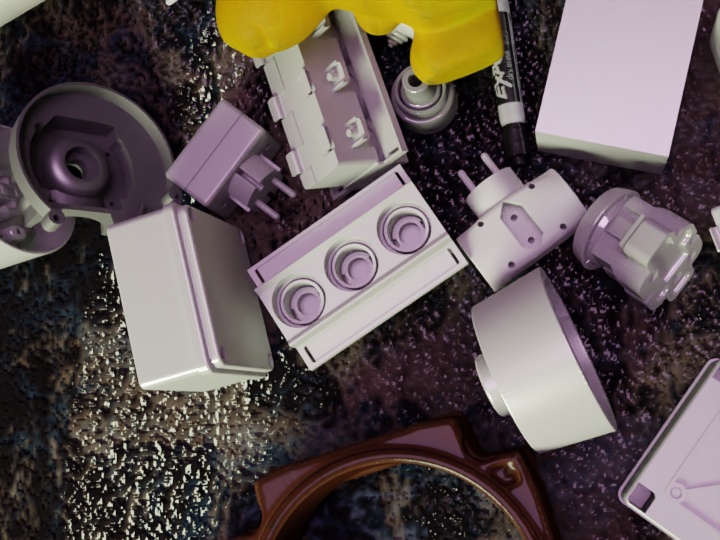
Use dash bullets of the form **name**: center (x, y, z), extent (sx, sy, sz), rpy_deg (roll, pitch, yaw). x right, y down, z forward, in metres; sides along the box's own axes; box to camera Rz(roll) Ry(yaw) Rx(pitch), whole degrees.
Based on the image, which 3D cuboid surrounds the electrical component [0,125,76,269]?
- **electrical component**: center (-0.253, -0.049, 0.748), extent (0.064, 0.099, 0.099), rpy_deg (-23, 78, 14)

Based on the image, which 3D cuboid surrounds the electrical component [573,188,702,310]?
- **electrical component**: center (0.171, -0.016, 0.671), extent (0.057, 0.078, 0.058), rpy_deg (38, 91, 33)

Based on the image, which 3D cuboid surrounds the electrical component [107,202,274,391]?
- **electrical component**: center (-0.108, 0.021, 0.702), extent (0.056, 0.109, 0.108), rpy_deg (-16, 79, 11)

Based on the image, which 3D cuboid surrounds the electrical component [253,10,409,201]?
- **electrical component**: center (-0.023, -0.117, 0.720), extent (0.079, 0.063, 0.121), rpy_deg (-31, 73, 48)

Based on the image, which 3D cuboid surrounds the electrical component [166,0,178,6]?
- **electrical component**: center (-0.112, -0.218, 0.766), extent (0.076, 0.047, 0.083), rpy_deg (-34, 77, 5)

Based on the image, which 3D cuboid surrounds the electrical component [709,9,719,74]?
- **electrical component**: center (0.274, -0.153, 0.674), extent (0.095, 0.059, 0.053), rpy_deg (-17, 79, 9)

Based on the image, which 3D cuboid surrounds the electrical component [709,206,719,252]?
- **electrical component**: center (0.265, 0.007, 0.647), extent (0.063, 0.079, 0.121), rpy_deg (-26, 76, 36)

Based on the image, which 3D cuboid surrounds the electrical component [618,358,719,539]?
- **electrical component**: center (0.230, 0.125, 0.645), extent (0.109, 0.056, 0.108), rpy_deg (35, 90, 13)

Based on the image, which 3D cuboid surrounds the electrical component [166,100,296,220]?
- **electrical component**: center (-0.079, -0.065, 0.739), extent (0.077, 0.047, 0.065), rpy_deg (37, 90, 14)

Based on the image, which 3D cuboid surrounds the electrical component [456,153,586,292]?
- **electrical component**: center (0.096, -0.040, 0.702), extent (0.077, 0.043, 0.079), rpy_deg (-37, 77, 5)

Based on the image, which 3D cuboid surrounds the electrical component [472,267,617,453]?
- **electrical component**: center (0.106, 0.059, 0.656), extent (0.060, 0.108, 0.108), rpy_deg (-26, 78, 13)

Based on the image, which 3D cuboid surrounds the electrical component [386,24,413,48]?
- **electrical component**: center (0.045, -0.192, 0.728), extent (0.062, 0.061, 0.096), rpy_deg (30, 97, 14)

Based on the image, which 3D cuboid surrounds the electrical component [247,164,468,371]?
- **electrical component**: center (0.000, 0.000, 0.706), extent (0.121, 0.063, 0.078), rpy_deg (-35, 77, 5)

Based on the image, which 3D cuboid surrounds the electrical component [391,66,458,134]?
- **electrical component**: center (0.041, -0.116, 0.714), extent (0.043, 0.062, 0.043), rpy_deg (-2, 81, 11)
